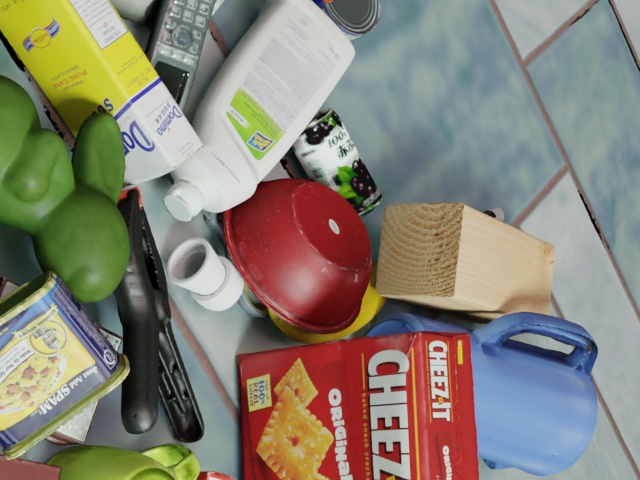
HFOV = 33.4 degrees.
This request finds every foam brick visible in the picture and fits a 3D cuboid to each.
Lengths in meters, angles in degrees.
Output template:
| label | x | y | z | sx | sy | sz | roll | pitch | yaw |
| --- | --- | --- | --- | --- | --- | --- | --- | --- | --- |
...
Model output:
| label | x | y | z | sx | sy | sz | roll | pitch | yaw |
| --- | --- | --- | --- | --- | --- | --- | --- | --- | --- |
| foam brick | -0.229 | 0.177 | 0.741 | 0.078 | 0.053 | 0.051 | 23 | 66 | -38 |

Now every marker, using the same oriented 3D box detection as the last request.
| label | x | y | z | sx | sy | sz | roll | pitch | yaw |
| --- | --- | --- | --- | --- | --- | --- | --- | --- | --- |
| marker | 0.163 | -0.013 | 1.179 | 0.120 | 0.020 | 0.020 | -21 | 96 | -44 |

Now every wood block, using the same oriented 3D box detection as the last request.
| label | x | y | z | sx | sy | sz | roll | pitch | yaw |
| --- | --- | --- | --- | --- | --- | --- | --- | --- | --- |
| wood block | 0.151 | 0.029 | 1.078 | 0.205 | 0.090 | 0.091 | 18 | 75 | -52 |

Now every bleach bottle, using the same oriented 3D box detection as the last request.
| label | x | y | z | sx | sy | sz | roll | pitch | yaw |
| --- | --- | --- | --- | --- | --- | --- | --- | --- | --- |
| bleach bottle | -0.065 | -0.115 | 0.944 | 0.102 | 0.068 | 0.250 | 42 | 54 | -11 |

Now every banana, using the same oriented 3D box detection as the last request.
| label | x | y | z | sx | sy | sz | roll | pitch | yaw |
| --- | --- | --- | --- | --- | --- | --- | --- | --- | --- |
| banana | 0.016 | 0.059 | 1.001 | 0.197 | 0.037 | 0.069 | -8 | 100 | -51 |

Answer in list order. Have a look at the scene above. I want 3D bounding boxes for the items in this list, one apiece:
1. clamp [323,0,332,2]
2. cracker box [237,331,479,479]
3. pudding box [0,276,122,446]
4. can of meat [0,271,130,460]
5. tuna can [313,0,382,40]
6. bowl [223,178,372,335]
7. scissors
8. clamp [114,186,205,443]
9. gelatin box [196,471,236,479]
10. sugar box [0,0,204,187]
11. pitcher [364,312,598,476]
| label | x | y | z | sx | sy | sz | roll | pitch | yaw |
| --- | --- | --- | --- | --- | --- | --- | --- | --- | --- |
| clamp | -0.038 | -0.257 | 0.970 | 0.171 | 0.120 | 0.039 | 10 | 95 | -39 |
| cracker box | 0.024 | 0.165 | 0.871 | 0.071 | 0.214 | 0.164 | 7 | 76 | -43 |
| pudding box | -0.211 | 0.091 | 0.788 | 0.113 | 0.039 | 0.090 | 35 | 59 | -35 |
| can of meat | -0.194 | 0.082 | 0.715 | 0.102 | 0.057 | 0.084 | -36 | 108 | -3 |
| tuna can | 0.021 | -0.246 | 1.086 | 0.085 | 0.034 | 0.086 | 11 | 73 | -42 |
| bowl | -0.006 | 0.001 | 0.947 | 0.162 | 0.055 | 0.162 | 30 | 40 | -28 |
| scissors | -0.090 | 0.001 | 0.939 | 0.201 | 0.016 | 0.096 | 29 | 62 | -35 |
| clamp | -0.134 | 0.063 | 0.841 | 0.164 | 0.036 | 0.210 | 69 | 8 | -69 |
| gelatin box | -0.106 | 0.226 | 0.833 | 0.030 | 0.073 | 0.089 | 24 | 65 | -37 |
| sugar box | -0.175 | -0.126 | 0.832 | 0.048 | 0.094 | 0.176 | -44 | 111 | -39 |
| pitcher | 0.157 | 0.142 | 1.057 | 0.242 | 0.145 | 0.149 | 20 | 72 | -36 |
